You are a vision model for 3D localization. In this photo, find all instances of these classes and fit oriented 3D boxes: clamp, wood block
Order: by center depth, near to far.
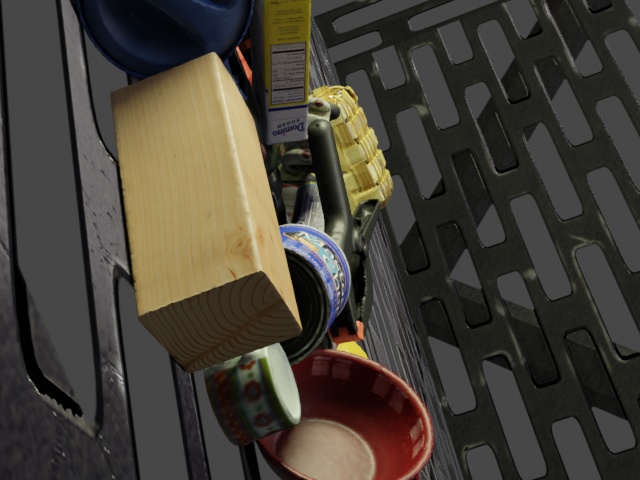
[{"bbox_3d":[-0.085,-0.023,0.772,0.090,0.091,0.206,61,12,-53],"label":"wood block"},{"bbox_3d":[0.030,0.007,1.046,0.164,0.036,0.210,44,39,-58],"label":"clamp"}]

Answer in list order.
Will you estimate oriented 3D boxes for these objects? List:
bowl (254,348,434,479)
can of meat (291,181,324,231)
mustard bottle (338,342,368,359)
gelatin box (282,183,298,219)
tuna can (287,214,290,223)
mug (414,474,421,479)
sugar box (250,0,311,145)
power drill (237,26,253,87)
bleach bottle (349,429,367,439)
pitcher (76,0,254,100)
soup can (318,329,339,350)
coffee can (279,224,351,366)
[{"bbox_3d":[0.010,0.164,0.889,0.162,0.162,0.055,-101,-158,-52],"label":"bowl"},{"bbox_3d":[-0.007,0.001,1.130,0.102,0.057,0.084,99,0,-46],"label":"can of meat"},{"bbox_3d":[0.037,0.194,1.235,0.191,0.058,0.096,-91,159,-68],"label":"mustard bottle"},{"bbox_3d":[-0.041,-0.044,1.289,0.073,0.030,0.089,-98,-166,-56],"label":"gelatin box"},{"bbox_3d":[-0.048,0.002,1.217,0.086,0.034,0.086,-20,90,-83],"label":"tuna can"},{"bbox_3d":[0.071,0.284,1.155,0.117,0.081,0.093,-49,119,-82],"label":"mug"},{"bbox_3d":[-0.036,-0.179,0.934,0.176,0.048,0.093,89,-10,-49],"label":"sugar box"},{"bbox_3d":[-0.081,-0.204,1.117,0.184,0.057,0.188,67,-20,-2],"label":"power drill"},{"bbox_3d":[0.039,0.178,1.065,0.250,0.102,0.068,-51,147,-77],"label":"bleach bottle"},{"bbox_3d":[-0.117,-0.211,0.906,0.243,0.145,0.149,-98,-158,-71],"label":"pitcher"},{"bbox_3d":[-0.011,0.089,1.058,0.102,0.069,0.068,-52,122,-71],"label":"soup can"},{"bbox_3d":[-0.032,0.045,0.910,0.140,0.103,0.103,-41,111,-79],"label":"coffee can"}]
